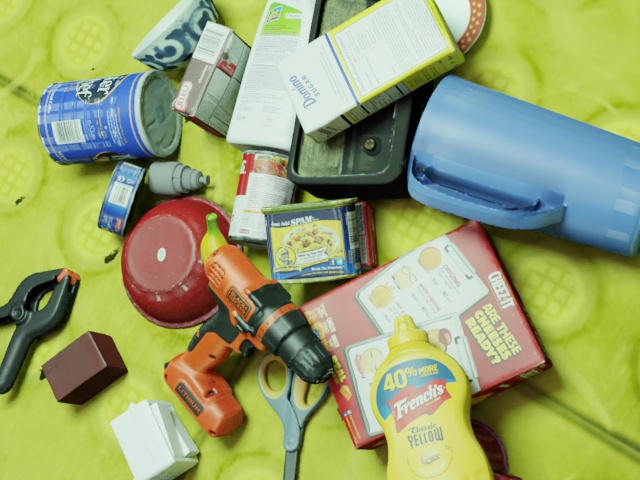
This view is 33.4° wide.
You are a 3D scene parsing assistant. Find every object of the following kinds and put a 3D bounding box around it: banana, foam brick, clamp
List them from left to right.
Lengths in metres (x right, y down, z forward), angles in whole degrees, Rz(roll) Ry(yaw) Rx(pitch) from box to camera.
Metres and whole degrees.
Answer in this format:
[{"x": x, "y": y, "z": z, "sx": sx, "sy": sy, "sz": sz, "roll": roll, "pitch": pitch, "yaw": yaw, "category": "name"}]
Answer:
[{"x": -0.360, "y": 0.105, "z": 1.304, "sx": 0.171, "sy": 0.039, "sz": 0.120, "roll": -35, "pitch": 69, "yaw": 11, "category": "clamp"}, {"x": -0.277, "y": 0.151, "z": 1.255, "sx": 0.078, "sy": 0.051, "sz": 0.053, "roll": -35, "pitch": 68, "yaw": 11, "category": "foam brick"}, {"x": -0.075, "y": 0.063, "z": 1.177, "sx": 0.037, "sy": 0.070, "sz": 0.198, "roll": -37, "pitch": 83, "yaw": -23, "category": "banana"}]

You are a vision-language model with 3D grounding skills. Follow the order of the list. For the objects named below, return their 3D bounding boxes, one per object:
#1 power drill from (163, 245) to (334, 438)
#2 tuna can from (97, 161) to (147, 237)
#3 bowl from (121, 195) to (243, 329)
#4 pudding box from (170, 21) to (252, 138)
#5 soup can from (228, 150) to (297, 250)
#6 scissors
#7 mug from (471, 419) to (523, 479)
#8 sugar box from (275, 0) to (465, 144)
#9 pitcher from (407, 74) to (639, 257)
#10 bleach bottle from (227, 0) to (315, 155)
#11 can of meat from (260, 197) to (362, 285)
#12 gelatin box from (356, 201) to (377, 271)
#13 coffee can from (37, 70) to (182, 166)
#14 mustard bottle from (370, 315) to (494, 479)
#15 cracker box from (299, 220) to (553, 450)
[{"x": -0.081, "y": 0.125, "z": 1.141, "sx": 0.184, "sy": 0.057, "sz": 0.188, "roll": 48, "pitch": 125, "yaw": 22, "category": "power drill"}, {"x": -0.234, "y": -0.049, "z": 1.259, "sx": 0.033, "sy": 0.086, "sz": 0.086, "roll": 19, "pitch": 85, "yaw": -6, "category": "tuna can"}, {"x": -0.173, "y": 0.020, "z": 1.241, "sx": 0.162, "sy": 0.055, "sz": 0.162, "roll": -4, "pitch": 78, "yaw": 21, "category": "bowl"}, {"x": -0.120, "y": -0.185, "z": 1.244, "sx": 0.039, "sy": 0.090, "sz": 0.113, "roll": 24, "pitch": 88, "yaw": 22, "category": "pudding box"}, {"x": -0.062, "y": -0.043, "z": 1.203, "sx": 0.069, "sy": 0.068, "sz": 0.102, "roll": 7, "pitch": 82, "yaw": 22, "category": "soup can"}, {"x": -0.045, "y": 0.209, "z": 1.172, "sx": 0.096, "sy": 0.016, "sz": 0.202, "roll": 18, "pitch": 85, "yaw": 25, "category": "scissors"}, {"x": 0.144, "y": 0.226, "z": 1.058, "sx": 0.117, "sy": 0.081, "sz": 0.093, "roll": 19, "pitch": 86, "yaw": 24, "category": "mug"}, {"x": 0.050, "y": -0.183, "z": 1.100, "sx": 0.176, "sy": 0.048, "sz": 0.093, "roll": -28, "pitch": 69, "yaw": 17, "category": "sugar box"}, {"x": 0.213, "y": -0.064, "z": 1.063, "sx": 0.243, "sy": 0.145, "sz": 0.149, "roll": 21, "pitch": 84, "yaw": 21, "category": "pitcher"}, {"x": -0.029, "y": -0.219, "z": 1.229, "sx": 0.103, "sy": 0.068, "sz": 0.251, "roll": 10, "pitch": 81, "yaw": 30, "category": "bleach bottle"}, {"x": -0.007, "y": 0.001, "z": 1.136, "sx": 0.102, "sy": 0.057, "sz": 0.084, "roll": -5, "pitch": 93, "yaw": 17, "category": "can of meat"}, {"x": 0.017, "y": 0.001, "z": 1.184, "sx": 0.089, "sy": 0.030, "sz": 0.073, "roll": -8, "pitch": 77, "yaw": 18, "category": "gelatin box"}, {"x": -0.251, "y": -0.145, "z": 1.280, "sx": 0.140, "sy": 0.102, "sz": 0.103, "roll": -4, "pitch": 78, "yaw": 21, "category": "coffee can"}, {"x": 0.099, "y": 0.161, "z": 1.014, "sx": 0.096, "sy": 0.058, "sz": 0.191, "roll": -18, "pitch": 62, "yaw": 13, "category": "mustard bottle"}, {"x": 0.107, "y": 0.101, "z": 1.105, "sx": 0.214, "sy": 0.072, "sz": 0.164, "roll": -27, "pitch": 71, "yaw": 13, "category": "cracker box"}]
